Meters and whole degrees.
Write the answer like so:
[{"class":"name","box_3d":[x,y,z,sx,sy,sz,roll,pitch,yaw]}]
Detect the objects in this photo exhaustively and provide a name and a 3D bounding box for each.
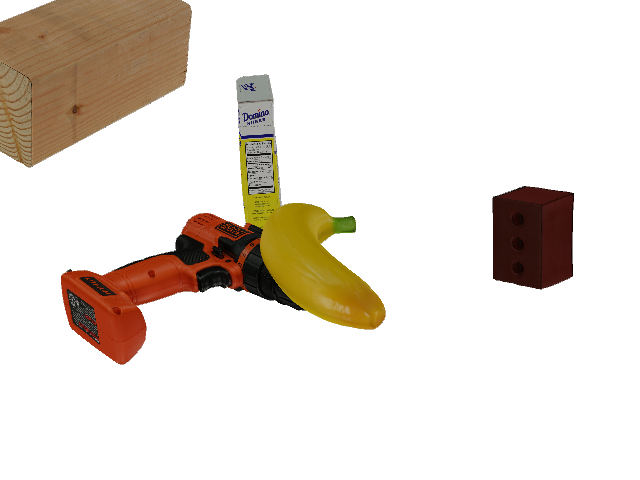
[{"class":"sugar box","box_3d":[-0.073,-0.096,1.247,0.048,0.176,0.093,-7,26,-3]},{"class":"power drill","box_3d":[-0.112,0.041,0.919,0.187,0.057,0.185,-21,29,-35]},{"class":"foam brick","box_3d":[0.185,-0.003,0.928,0.053,0.078,0.051,12,23,43]},{"class":"banana","box_3d":[-0.003,0.008,0.674,0.069,0.037,0.198,-2,19,-2]},{"class":"wood block","box_3d":[-0.218,-0.160,0.968,0.090,0.091,0.205,28,40,21]}]
